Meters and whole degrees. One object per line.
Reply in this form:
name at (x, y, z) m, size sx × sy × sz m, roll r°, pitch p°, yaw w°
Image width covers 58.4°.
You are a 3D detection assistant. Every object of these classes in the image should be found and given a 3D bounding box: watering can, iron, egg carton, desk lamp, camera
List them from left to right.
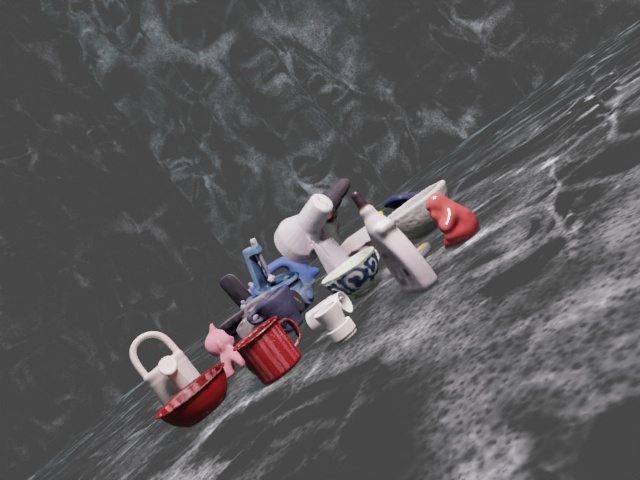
watering can at (-0.322, 0.279, 1.220) m, size 0.172 × 0.194 × 0.101 m, roll -34°, pitch 5°, yaw 44°
camera at (-0.114, 0.172, 1.340) m, size 0.136 × 0.101 × 0.143 m, roll -36°, pitch 3°, yaw 23°
iron at (-0.131, 0.138, 1.681) m, size 0.259 × 0.141 × 0.118 m, roll -38°, pitch 3°, yaw -16°
desk lamp at (0.013, 0.005, 1.370) m, size 0.203 × 0.213 × 0.118 m, roll -34°, pitch 5°, yaw 43°
egg carton at (0.118, 0.008, 1.486) m, size 0.150 × 0.069 × 0.107 m, roll -36°, pitch 3°, yaw 24°

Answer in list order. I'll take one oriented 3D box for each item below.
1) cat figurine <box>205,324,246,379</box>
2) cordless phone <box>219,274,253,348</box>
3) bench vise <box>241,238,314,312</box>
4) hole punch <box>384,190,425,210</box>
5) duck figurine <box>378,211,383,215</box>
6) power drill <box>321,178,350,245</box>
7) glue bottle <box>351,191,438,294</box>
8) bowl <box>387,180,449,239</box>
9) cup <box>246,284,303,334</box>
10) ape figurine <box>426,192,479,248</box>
cat figurine at (-0.223, 0.246, 1.307) m, size 0.067 × 0.118 × 0.127 m, roll -38°, pitch 3°, yaw -12°
cordless phone at (-0.232, 0.193, 1.579) m, size 0.147 × 0.185 × 0.094 m, roll -36°, pitch 4°, yaw 16°
bench vise at (-0.147, 0.116, 1.444) m, size 0.207 × 0.220 × 0.121 m, roll -36°, pitch 4°, yaw 16°
hole punch at (0.236, -0.096, 1.512) m, size 0.101 × 0.091 × 0.108 m, roll -38°, pitch 3°, yaw -21°
duck figurine at (0.158, -0.042, 1.628) m, size 0.105 × 0.086 × 0.077 m, roll -39°, pitch 4°, yaw -37°
power drill at (0.043, -0.031, 1.626) m, size 0.229 × 0.208 × 0.075 m, roll -37°, pitch 3°, yaw 0°
glue bottle at (0.100, 0.000, 0.834) m, size 0.037 × 0.173 × 0.078 m, roll -38°, pitch 4°, yaw -16°
bowl at (0.215, -0.051, 1.225) m, size 0.167 × 0.075 × 0.167 m, roll -37°, pitch 3°, yaw 3°
cup at (-0.092, 0.166, 1.253) m, size 0.118 × 0.095 × 0.091 m, roll -38°, pitch 4°, yaw -21°
ape figurine at (0.207, -0.037, 0.935) m, size 0.076 × 0.092 × 0.078 m, roll -35°, pitch 4°, yaw 31°
